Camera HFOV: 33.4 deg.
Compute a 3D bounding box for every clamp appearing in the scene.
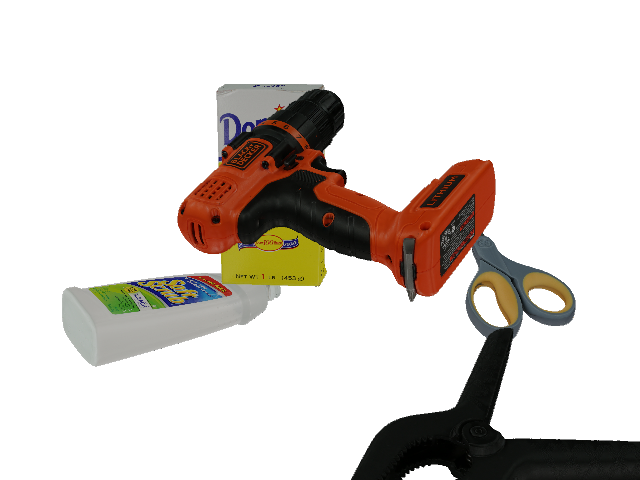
[{"bbox_3d":[0.096,0.126,0.672,0.209,0.036,0.165,-16,34,-22],"label":"clamp"}]

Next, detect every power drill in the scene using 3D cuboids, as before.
[{"bbox_3d":[0.021,-0.038,0.738,0.188,0.057,0.184,15,44,28],"label":"power drill"}]

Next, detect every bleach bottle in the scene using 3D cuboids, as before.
[{"bbox_3d":[-0.164,0.075,1.243,0.250,0.068,0.103,-12,32,-32],"label":"bleach bottle"}]

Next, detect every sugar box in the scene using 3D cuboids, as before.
[{"bbox_3d":[-0.043,-0.049,0.947,0.093,0.176,0.048,1,16,7],"label":"sugar box"}]

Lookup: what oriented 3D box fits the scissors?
[{"bbox_3d":[0.158,0.013,0.901,0.096,0.016,0.201,3,39,1],"label":"scissors"}]
